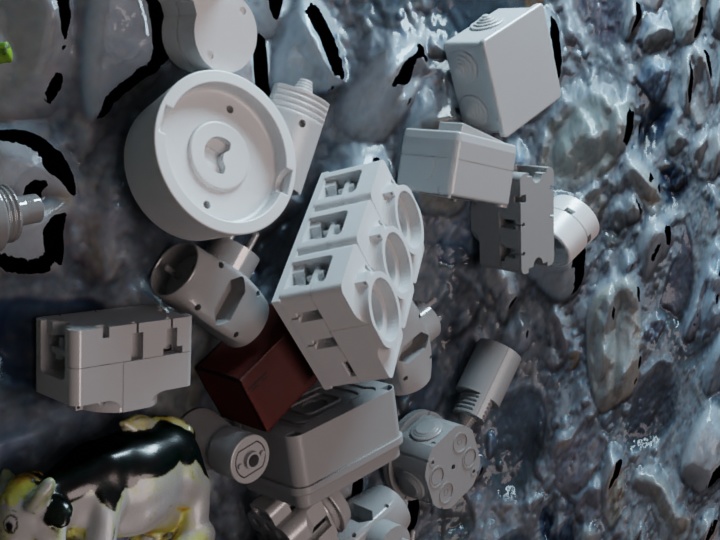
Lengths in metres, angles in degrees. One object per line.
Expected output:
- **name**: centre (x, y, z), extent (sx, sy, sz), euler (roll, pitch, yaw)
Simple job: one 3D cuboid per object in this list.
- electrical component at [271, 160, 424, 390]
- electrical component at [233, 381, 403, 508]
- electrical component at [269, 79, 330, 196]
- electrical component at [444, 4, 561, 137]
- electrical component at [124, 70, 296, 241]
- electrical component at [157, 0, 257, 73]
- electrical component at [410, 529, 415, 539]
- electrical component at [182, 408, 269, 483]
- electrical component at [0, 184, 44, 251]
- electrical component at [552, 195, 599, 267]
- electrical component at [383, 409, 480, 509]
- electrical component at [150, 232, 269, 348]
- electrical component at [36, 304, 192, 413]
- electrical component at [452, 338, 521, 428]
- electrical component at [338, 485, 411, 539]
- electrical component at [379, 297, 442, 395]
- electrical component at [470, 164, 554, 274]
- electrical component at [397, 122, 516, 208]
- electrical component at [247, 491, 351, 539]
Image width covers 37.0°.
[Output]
- **electrical component**: centre (0.000, 0.000, 0.789), extent (0.089, 0.062, 0.150), euler (62, 29, -33)
- **electrical component**: centre (-0.031, 0.127, 0.816), extent (0.113, 0.078, 0.057), euler (-21, 110, -42)
- **electrical component**: centre (-0.051, -0.099, 0.774), extent (0.043, 0.043, 0.081), euler (24, 81, -45)
- **electrical component**: centre (0.124, -0.174, 0.933), extent (0.100, 0.048, 0.099), euler (-37, 123, -34)
- **electrical component**: centre (-0.103, -0.071, 0.708), extent (0.108, 0.060, 0.108), euler (11, 74, -39)
- **electrical component**: centre (-0.097, -0.194, 0.687), extent (0.052, 0.074, 0.138), euler (-31, 119, -38)
- **electrical component**: centre (0.035, 0.260, 0.927), extent (0.138, 0.052, 0.073), euler (4, 95, -46)
- **electrical component**: centre (-0.096, 0.126, 0.758), extent (0.044, 0.065, 0.044), euler (-11, 106, -44)
- **electrical component**: centre (-0.214, -0.031, 0.621), extent (0.062, 0.043, 0.043), euler (-16, 109, -44)
- **electrical component**: centre (0.193, -0.036, 1.029), extent (0.047, 0.055, 0.055), euler (-46, 127, -25)
- **electrical component**: centre (0.062, 0.165, 0.938), extent (0.080, 0.051, 0.080), euler (-11, 106, -44)
- **electrical component**: centre (-0.095, 0.002, 0.749), extent (0.077, 0.043, 0.079), euler (41, 69, -42)
- **electrical component**: centre (-0.158, 0.057, 0.692), extent (0.089, 0.050, 0.055), euler (-6, 102, -45)
- **electrical component**: centre (0.111, 0.108, 0.981), extent (0.043, 0.043, 0.081), euler (43, 67, -41)
- **electrical component**: centre (0.014, 0.220, 0.879), extent (0.077, 0.079, 0.043), euler (-34, 121, -36)
- **electrical component**: centre (0.041, 0.051, 0.898), extent (0.079, 0.043, 0.077), euler (-36, 122, -35)
- **electrical component**: centre (0.137, -0.048, 0.968), extent (0.050, 0.056, 0.089), euler (-17, 110, -43)
- **electrical component**: centre (0.086, -0.088, 0.903), extent (0.096, 0.062, 0.061), euler (5, 94, -46)
- **electrical component**: centre (-0.045, 0.192, 0.830), extent (0.057, 0.058, 0.078), euler (-39, 124, -30)
